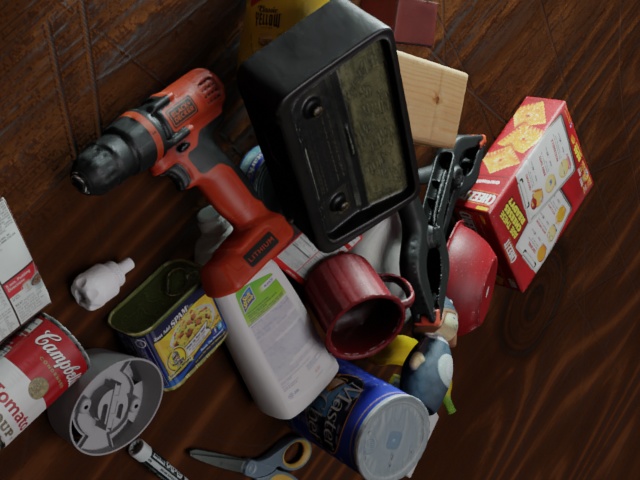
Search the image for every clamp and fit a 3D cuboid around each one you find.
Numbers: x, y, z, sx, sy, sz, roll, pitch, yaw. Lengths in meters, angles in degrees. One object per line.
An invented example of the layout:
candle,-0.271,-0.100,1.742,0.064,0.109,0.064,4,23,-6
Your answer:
clamp,0.161,-0.067,1.342,0.171,0.039,0.120,-41,130,-34
clamp,0.112,-0.009,1.202,0.164,0.036,0.210,10,79,-58

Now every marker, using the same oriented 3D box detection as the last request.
marker,-0.155,0.239,1.089,0.020,0.020,0.121,-57,137,-20

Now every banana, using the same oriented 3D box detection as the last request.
banana,0.118,0.156,1.348,0.037,0.069,0.197,-34,135,22

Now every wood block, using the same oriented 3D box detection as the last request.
wood block,0.062,-0.159,1.162,0.205,0.090,0.091,6,96,-49

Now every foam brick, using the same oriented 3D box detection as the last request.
foam brick,0.087,-0.244,1.192,0.078,0.053,0.051,-7,107,-49

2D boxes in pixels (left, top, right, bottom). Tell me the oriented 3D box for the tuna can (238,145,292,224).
tuna can,-0.049,-0.057,1.107,0.085,0.034,0.086,-18,115,-45

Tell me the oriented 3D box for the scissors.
scissors,-0.068,0.239,1.192,0.096,0.016,0.201,-60,138,-19

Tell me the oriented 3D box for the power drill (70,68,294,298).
power drill,-0.118,-0.042,0.971,0.184,0.057,0.187,-44,112,-36

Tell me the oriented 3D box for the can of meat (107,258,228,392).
can of meat,-0.142,0.082,1.026,0.102,0.058,0.084,-45,134,-30

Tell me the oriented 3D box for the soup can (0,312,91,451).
soup can,-0.254,0.119,0.900,0.102,0.069,0.068,-45,132,-30

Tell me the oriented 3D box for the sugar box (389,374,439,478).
sugar box,0.101,0.233,1.321,0.093,0.048,0.176,-62,162,-14

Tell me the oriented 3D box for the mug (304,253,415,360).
mug,0.044,0.065,1.151,0.117,0.081,0.093,-17,134,-15

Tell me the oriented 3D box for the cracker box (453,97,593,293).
cracker box,0.278,-0.064,1.455,0.213,0.072,0.164,-52,134,-23

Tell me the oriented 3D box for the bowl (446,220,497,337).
bowl,0.187,0.058,1.355,0.162,0.055,0.162,14,90,-73

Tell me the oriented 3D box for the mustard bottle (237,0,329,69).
mustard bottle,-0.030,-0.245,1.022,0.058,0.096,0.192,-7,107,-47

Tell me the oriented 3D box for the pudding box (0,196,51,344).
pudding box,-0.279,0.030,0.867,0.089,0.039,0.113,-42,129,-35

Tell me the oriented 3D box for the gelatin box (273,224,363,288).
gelatin box,-0.007,0.001,1.152,0.089,0.030,0.073,-43,136,6

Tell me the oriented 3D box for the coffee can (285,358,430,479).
coffee can,0.039,0.197,1.191,0.102,0.141,0.103,-13,112,-34

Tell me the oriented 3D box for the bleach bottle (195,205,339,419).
bleach bottle,-0.063,0.066,1.109,0.102,0.068,0.251,-45,129,-32
